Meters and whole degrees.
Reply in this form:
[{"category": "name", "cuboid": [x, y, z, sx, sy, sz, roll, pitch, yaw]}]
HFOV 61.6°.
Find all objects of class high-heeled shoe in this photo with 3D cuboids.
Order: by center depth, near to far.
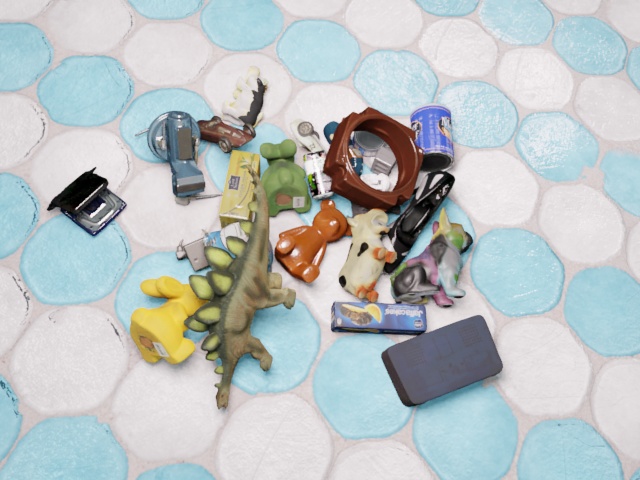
[{"category": "high-heeled shoe", "cuboid": [0.224, -0.040, 1.201, 0.086, 0.145, 0.248, 30, 65, -30]}]

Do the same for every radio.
[{"category": "radio", "cuboid": [0.259, 0.255, 1.136, 0.230, 0.073, 0.131, -18, 72, -11]}]

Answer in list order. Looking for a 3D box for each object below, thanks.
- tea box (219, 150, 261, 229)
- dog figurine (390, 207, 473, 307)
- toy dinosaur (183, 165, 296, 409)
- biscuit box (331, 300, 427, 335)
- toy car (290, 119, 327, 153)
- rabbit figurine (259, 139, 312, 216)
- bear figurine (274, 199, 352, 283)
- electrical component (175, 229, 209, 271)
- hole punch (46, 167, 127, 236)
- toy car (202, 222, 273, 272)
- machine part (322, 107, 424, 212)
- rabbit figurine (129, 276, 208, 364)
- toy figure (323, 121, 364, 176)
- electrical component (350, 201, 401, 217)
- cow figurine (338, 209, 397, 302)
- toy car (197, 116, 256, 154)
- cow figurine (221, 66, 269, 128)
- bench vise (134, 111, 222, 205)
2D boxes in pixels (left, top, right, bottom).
[{"category": "tea box", "cuboid": [-0.180, -0.106, 1.222, 0.068, 0.098, 0.169, 7, 65, -3]}, {"category": "dog figurine", "cuboid": [0.251, 0.036, 1.209, 0.192, 0.108, 0.219, 4, 63, -1]}, {"category": "toy dinosaur", "cuboid": [-0.151, 0.098, 1.052, 0.198, 0.105, 0.471, 16, 86, -35]}, {"category": "biscuit box", "cuboid": [0.126, 0.169, 1.161, 0.203, 0.062, 0.059, 3, 69, -5]}, {"category": "toy car", "cuboid": [-0.001, -0.209, 1.293, 0.056, 0.073, 0.202, -36, 75, 5]}, {"category": "rabbit figurine", "cuboid": [-0.095, -0.162, 1.240, 0.121, 0.158, 0.170, -11, 54, -1]}, {"category": "bear figurine", "cuboid": [-0.004, -0.004, 1.187, 0.196, 0.132, 0.120, -39, 97, -14]}, {"category": "electrical component", "cuboid": [-0.268, 0.023, 1.191, 0.102, 0.045, 0.078, -31, 103, -14]}, {"category": "hole punch", "cuboid": [-0.511, -0.083, 1.194, 0.116, 0.092, 0.142, 24, 66, 37]}, {"category": "toy car", "cuboid": [-0.163, 0.009, 1.148, 0.161, 0.103, 0.109, 13, 40, -32]}, {"category": "machine part", "cuboid": [0.122, -0.178, 1.202, 0.201, 0.087, 0.201, 25, 72, -17]}, {"category": "rabbit figurine", "cuboid": [-0.304, 0.146, 1.095, 0.173, 0.122, 0.162, -44, 111, -43]}, {"category": "toy figure", "cuboid": [0.062, -0.222, 1.314, 0.064, 0.057, 0.154, -20, 68, -35]}, {"category": "electrical component", "cuboid": [0.129, -0.078, 1.266, 0.119, 0.048, 0.075, 4, 67, -33]}, {"category": "cow figurine", "cuboid": [0.098, 0.024, 1.183, 0.127, 0.085, 0.194, 26, 97, 40]}, {"category": "toy car", "cuboid": [-0.232, -0.251, 1.252, 0.089, 0.053, 0.202, -34, 36, -30]}, {"category": "cow figurine", "cuboid": [-0.171, -0.356, 1.342, 0.098, 0.068, 0.167, 27, 71, -1]}, {"category": "bench vise", "cuboid": [-0.329, -0.204, 1.226, 0.129, 0.223, 0.241, -23, 42, -19]}]
